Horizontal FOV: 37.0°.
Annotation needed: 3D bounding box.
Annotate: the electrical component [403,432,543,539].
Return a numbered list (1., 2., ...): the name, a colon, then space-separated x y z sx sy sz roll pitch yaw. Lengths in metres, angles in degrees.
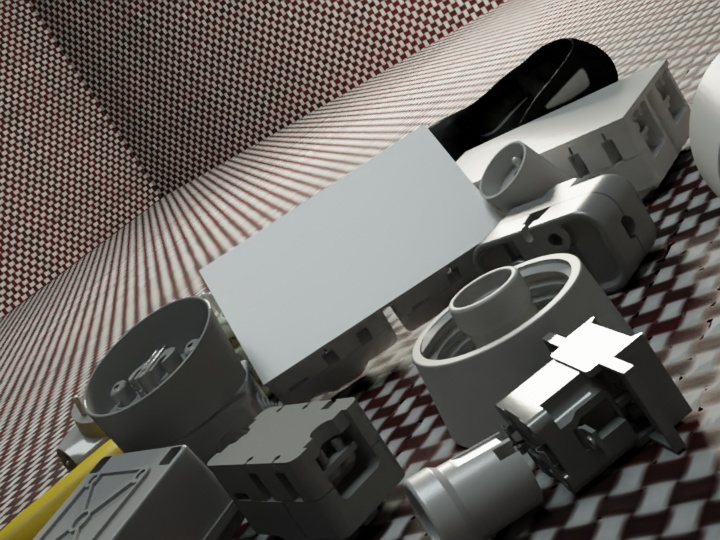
1. electrical component: 0.047 0.094 0.448 0.046 0.040 0.040 -29 12 -10

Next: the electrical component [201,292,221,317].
1. electrical component: -0.111 0.050 0.914 0.047 0.075 0.083 -38 13 -21

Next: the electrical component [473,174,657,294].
1. electrical component: 0.124 -0.016 0.643 0.095 0.053 0.059 -20 18 45

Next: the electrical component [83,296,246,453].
1. electrical component: -0.122 0.068 0.668 0.099 0.064 0.099 -31 13 8

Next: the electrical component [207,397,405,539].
1. electrical component: -0.026 0.104 0.547 0.050 0.055 0.089 -41 15 -34

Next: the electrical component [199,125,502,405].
1. electrical component: 0.000 0.000 0.739 0.186 0.060 0.105 -33 57 -2

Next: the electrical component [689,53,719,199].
1. electrical component: 0.209 -0.059 0.484 0.108 0.108 0.060 -29 19 19

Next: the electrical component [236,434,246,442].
1. electrical component: -0.056 0.112 0.628 0.040 0.040 0.078 -30 13 11

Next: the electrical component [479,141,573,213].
1. electrical component: 0.123 -0.045 0.702 0.043 0.081 0.043 -45 27 30

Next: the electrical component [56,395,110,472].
1. electrical component: -0.209 0.125 0.874 0.043 0.079 0.077 21 50 40

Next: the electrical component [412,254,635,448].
1. electrical component: 0.077 0.034 0.549 0.108 0.060 0.108 -31 13 8

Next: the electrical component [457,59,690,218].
1. electrical component: 0.144 -0.073 0.793 0.186 0.060 0.105 -22 17 41

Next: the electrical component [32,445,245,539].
1. electrical component: -0.133 0.154 0.586 0.109 0.056 0.108 -18 28 50

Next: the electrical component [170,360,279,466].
1. electrical component: -0.099 0.112 0.711 0.100 0.048 0.099 -33 12 0

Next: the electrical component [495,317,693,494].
1. electrical component: 0.096 0.058 0.457 0.064 0.042 0.081 -36 12 -7
